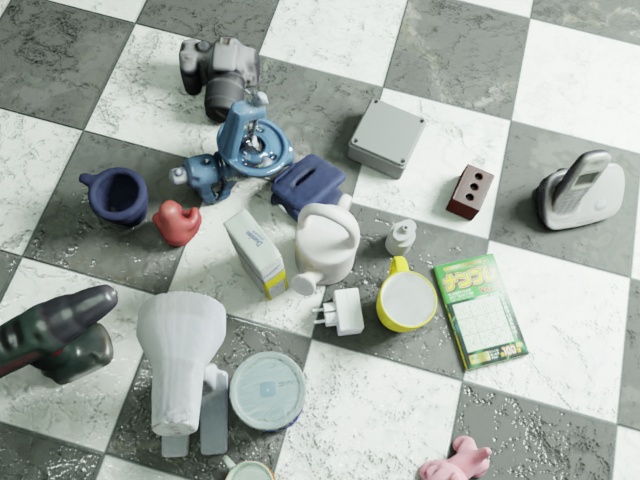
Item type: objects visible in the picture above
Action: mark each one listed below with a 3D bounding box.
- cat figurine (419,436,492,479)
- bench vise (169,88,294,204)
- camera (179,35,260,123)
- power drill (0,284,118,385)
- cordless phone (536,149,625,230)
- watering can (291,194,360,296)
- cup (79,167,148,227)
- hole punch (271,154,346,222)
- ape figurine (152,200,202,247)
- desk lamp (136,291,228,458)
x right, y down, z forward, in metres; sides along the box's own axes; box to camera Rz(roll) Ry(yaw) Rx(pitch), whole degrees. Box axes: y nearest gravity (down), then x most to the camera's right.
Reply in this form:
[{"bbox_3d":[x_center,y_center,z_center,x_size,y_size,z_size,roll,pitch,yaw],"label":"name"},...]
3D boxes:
[{"bbox_3d":[0.192,0.336,0.811,0.128,0.118,0.067,-35,75,-13],"label":"cat figurine"},{"bbox_3d":[-0.135,-0.139,0.911,0.208,0.220,0.121,-41,77,-15],"label":"bench vise"},{"bbox_3d":[-0.185,-0.288,1.025,0.143,0.101,0.137,4,70,-1],"label":"camera"},{"bbox_3d":[-0.370,0.142,0.806,0.230,0.208,0.075,-25,73,-11],"label":"power drill"},{"bbox_3d":[0.450,-0.095,0.941,0.147,0.185,0.094,-14,71,-7],"label":"cordless phone"},{"bbox_3d":[0.010,0.004,0.880,0.101,0.194,0.173,3,70,-1],"label":"watering can"},{"bbox_3d":[-0.333,-0.065,0.942,0.117,0.095,0.092,24,71,6],"label":"cup"},{"bbox_3d":[-0.023,-0.090,0.967,0.109,0.091,0.101,-42,77,-15],"label":"hole punch"},{"bbox_3d":[-0.238,-0.035,0.937,0.078,0.092,0.076,11,70,2],"label":"ape figurine"},{"bbox_3d":[-0.183,0.193,0.793,0.118,0.213,0.203,-4,70,-4],"label":"desk lamp"}]
